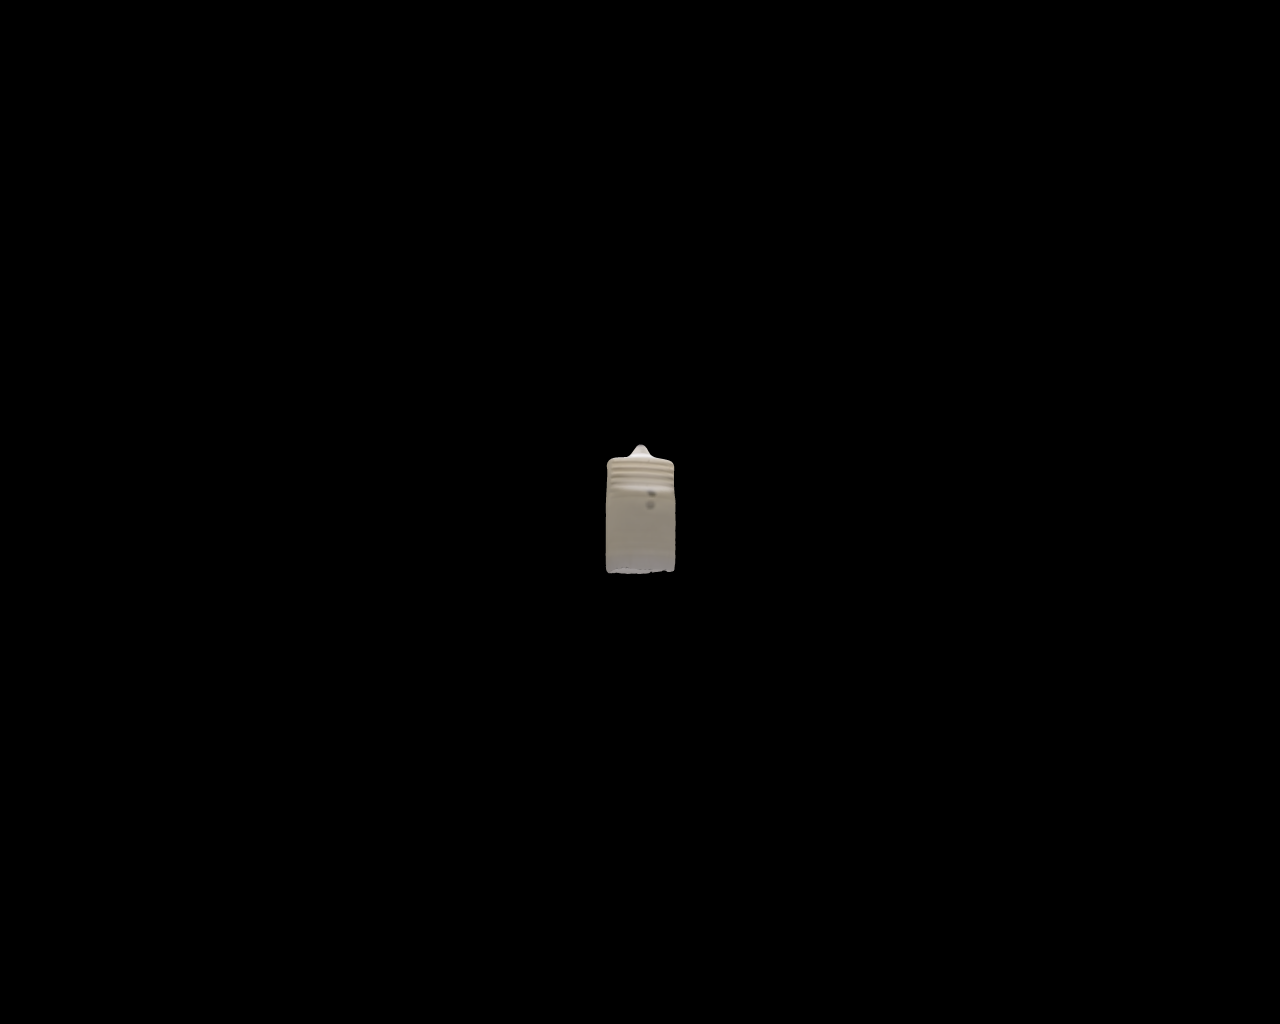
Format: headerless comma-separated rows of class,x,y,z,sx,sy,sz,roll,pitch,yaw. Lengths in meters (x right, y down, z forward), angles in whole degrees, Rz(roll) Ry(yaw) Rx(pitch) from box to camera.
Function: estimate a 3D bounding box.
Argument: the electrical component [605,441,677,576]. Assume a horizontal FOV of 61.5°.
electrical component,0.001,-0.003,0.650,0.043,0.081,0.043,0,-7,0
